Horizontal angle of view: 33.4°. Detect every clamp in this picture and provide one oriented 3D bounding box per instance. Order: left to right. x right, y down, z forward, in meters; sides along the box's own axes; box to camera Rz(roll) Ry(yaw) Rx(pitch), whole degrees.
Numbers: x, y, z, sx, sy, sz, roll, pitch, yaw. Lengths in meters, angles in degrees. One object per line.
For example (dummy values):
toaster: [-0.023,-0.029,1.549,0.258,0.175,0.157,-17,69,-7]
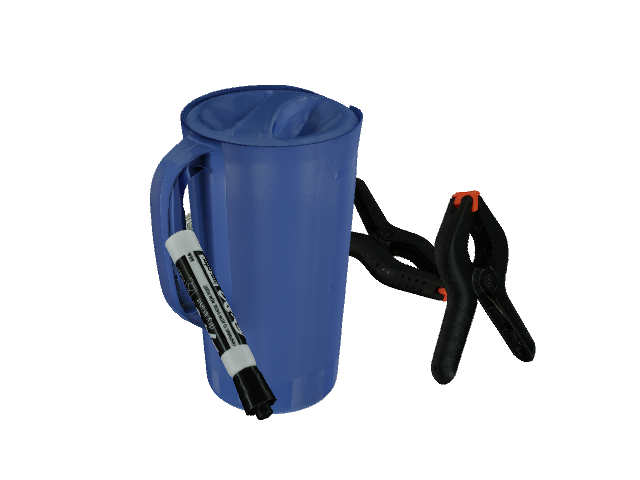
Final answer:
clamp: [0.060,0.007,1.243,0.210,0.036,0.164,39,43,27]
clamp: [0.132,0.045,0.955,0.120,0.171,0.039,-20,6,-41]

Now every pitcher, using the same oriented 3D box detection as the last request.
pitcher: [-0.046,0.012,0.822,0.149,0.243,0.145,1,26,-1]

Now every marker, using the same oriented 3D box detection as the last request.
marker: [-0.057,0.048,0.612,0.020,0.121,0.020,-25,-22,-11]

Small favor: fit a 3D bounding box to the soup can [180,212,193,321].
soup can: [-0.118,0.028,1.117,0.068,0.102,0.068,2,23,-1]
